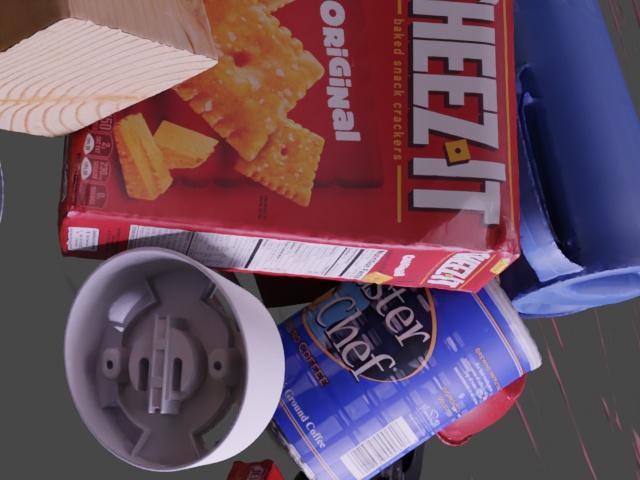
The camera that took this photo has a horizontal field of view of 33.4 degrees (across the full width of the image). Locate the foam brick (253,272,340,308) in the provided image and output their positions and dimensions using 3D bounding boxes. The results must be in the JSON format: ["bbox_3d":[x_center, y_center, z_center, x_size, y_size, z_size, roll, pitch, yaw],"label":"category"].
[{"bbox_3d":[-0.004,0.001,0.670,0.078,0.051,0.053,-45,121,-55],"label":"foam brick"}]

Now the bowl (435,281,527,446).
[{"bbox_3d":[0.130,0.088,0.882,0.161,0.055,0.162,24,61,-56],"label":"bowl"}]

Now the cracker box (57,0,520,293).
[{"bbox_3d":[-0.013,-0.068,0.525,0.072,0.213,0.164,125,-32,-69],"label":"cracker box"}]

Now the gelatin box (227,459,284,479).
[{"bbox_3d":[-0.031,0.179,0.597,0.089,0.030,0.073,63,34,-30],"label":"gelatin box"}]

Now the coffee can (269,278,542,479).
[{"bbox_3d":[0.038,0.067,0.603,0.103,0.140,0.103,56,0,0],"label":"coffee can"}]

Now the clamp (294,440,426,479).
[{"bbox_3d":[0.036,0.169,0.714,0.171,0.039,0.120,-37,125,-54],"label":"clamp"}]

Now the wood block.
[{"bbox_3d":[-0.123,-0.156,0.425,0.090,0.090,0.206,4,69,-61],"label":"wood block"}]

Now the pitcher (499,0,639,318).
[{"bbox_3d":[0.172,-0.071,0.783,0.149,0.145,0.243,119,-38,-69],"label":"pitcher"}]

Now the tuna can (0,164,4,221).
[{"bbox_3d":[-0.164,-0.022,0.412,0.086,0.034,0.086,24,62,-57],"label":"tuna can"}]
